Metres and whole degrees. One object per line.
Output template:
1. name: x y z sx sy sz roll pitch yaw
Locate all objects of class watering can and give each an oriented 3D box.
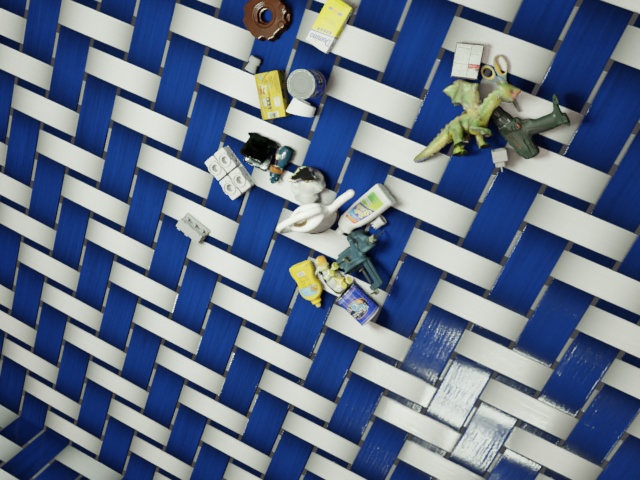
1. watering can: 0.006 -0.095 1.896 0.345 0.224 0.105 -23 80 21

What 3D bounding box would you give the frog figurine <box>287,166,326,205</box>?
1. frog figurine: -0.043 -0.198 1.962 0.137 0.126 0.156 -11 138 11

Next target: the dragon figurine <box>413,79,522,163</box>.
1. dragon figurine: 0.473 -0.417 1.737 0.408 0.122 0.245 -11 78 40
